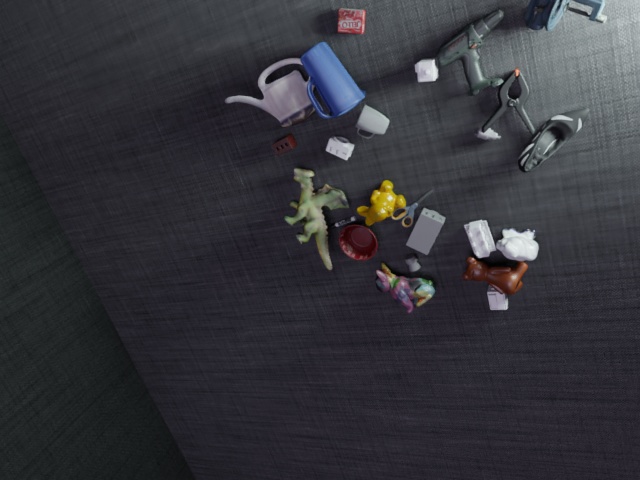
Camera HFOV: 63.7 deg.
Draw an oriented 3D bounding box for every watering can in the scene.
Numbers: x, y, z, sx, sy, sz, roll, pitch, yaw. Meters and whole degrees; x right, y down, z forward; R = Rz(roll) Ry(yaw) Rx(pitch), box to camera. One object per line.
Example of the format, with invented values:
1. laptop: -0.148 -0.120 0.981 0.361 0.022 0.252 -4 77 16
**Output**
1. watering can: -0.157 -0.514 1.881 0.345 0.105 0.222 -26 102 15

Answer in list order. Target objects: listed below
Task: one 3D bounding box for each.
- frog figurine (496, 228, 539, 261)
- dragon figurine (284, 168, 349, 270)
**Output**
1. frog figurine: 0.676 0.033 1.768 0.138 0.162 0.120 22 125 12
2. dragon figurine: 0.006 -0.102 2.032 0.240 0.124 0.410 -36 90 26
